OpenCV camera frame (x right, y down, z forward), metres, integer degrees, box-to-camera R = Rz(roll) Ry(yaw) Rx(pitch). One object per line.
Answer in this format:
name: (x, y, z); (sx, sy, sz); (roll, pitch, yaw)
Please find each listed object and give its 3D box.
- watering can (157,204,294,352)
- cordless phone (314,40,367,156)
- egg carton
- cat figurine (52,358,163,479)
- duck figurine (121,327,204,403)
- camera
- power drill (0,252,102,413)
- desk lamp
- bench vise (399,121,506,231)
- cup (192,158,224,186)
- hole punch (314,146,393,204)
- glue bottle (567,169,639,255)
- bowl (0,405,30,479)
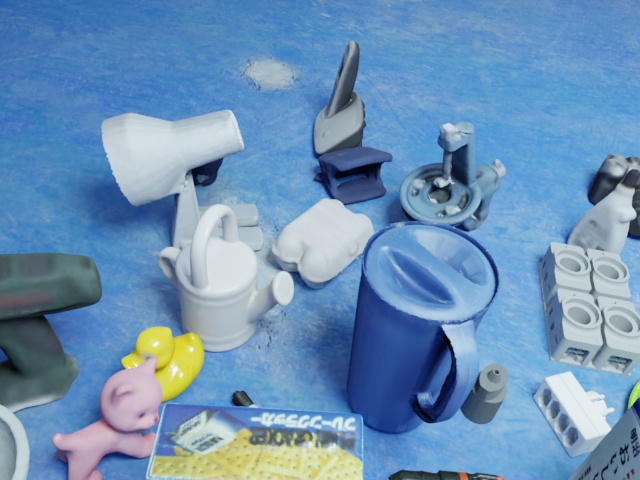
watering can: (-0.118, 0.041, 0.700); (0.173, 0.194, 0.101); (3, 44, -4)
cordless phone: (0.041, -0.248, 1.028); (0.094, 0.185, 0.147); (1, 44, -6)
egg carton: (0.008, 0.003, 0.846); (0.107, 0.069, 0.151); (31, 49, 23)
cat figurine: (-0.214, 0.184, 0.595); (0.128, 0.118, 0.067); (-28, 53, -31)
duck figurine: (-0.186, 0.135, 0.672); (0.105, 0.086, 0.077); (-30, 55, -32)
camera: (0.543, -0.079, 0.977); (0.143, 0.101, 0.137); (24, 46, 17)
power drill: (-0.343, 0.097, 0.603); (0.230, 0.208, 0.075); (-16, 48, -22)
desk lamp: (-0.185, -0.084, 0.807); (0.203, 0.213, 0.117); (-6, 45, -13)
bench vise: (0.203, -0.102, 0.871); (0.121, 0.220, 0.208); (30, 48, 22)
cup: (-0.203, -0.130, 0.938); (0.091, 0.095, 0.118); (22, 46, 16)
hole punch: (0.055, -0.126, 0.970); (0.109, 0.091, 0.101); (-15, 48, -21)
glue bottle: (0.439, -0.035, 0.866); (0.037, 0.173, 0.078); (-18, 49, -23)
bowl: (-0.360, 0.242, 0.547); (0.167, 0.075, 0.167); (4, 44, -3)
